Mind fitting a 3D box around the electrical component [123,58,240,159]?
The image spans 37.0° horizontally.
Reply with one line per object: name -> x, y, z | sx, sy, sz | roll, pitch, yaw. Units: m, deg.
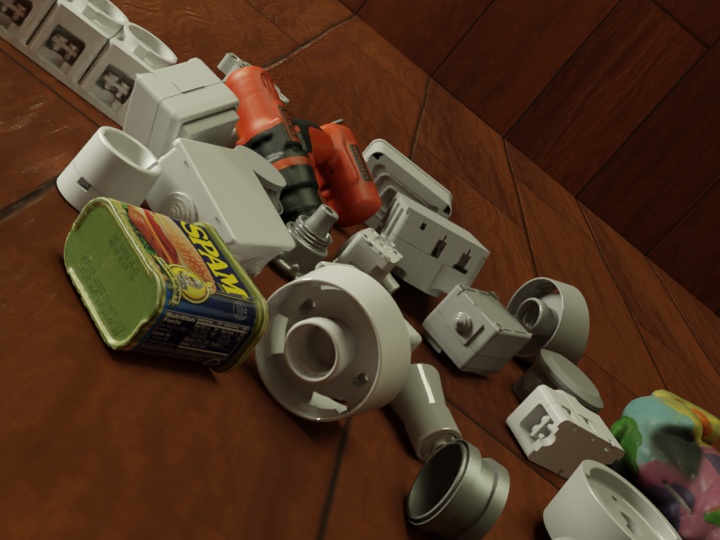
electrical component -> -0.138, -0.101, 0.819 | 0.062, 0.096, 0.061 | -27, 65, -41

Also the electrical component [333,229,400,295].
electrical component -> 0.010, -0.003, 0.973 | 0.062, 0.048, 0.048 | 50, 17, 7

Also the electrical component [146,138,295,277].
electrical component -> -0.104, -0.041, 0.771 | 0.099, 0.048, 0.100 | 59, 20, 13

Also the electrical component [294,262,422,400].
electrical component -> -0.012, 0.039, 0.774 | 0.096, 0.061, 0.061 | 47, 17, 21

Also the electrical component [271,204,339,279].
electrical component -> -0.043, -0.025, 0.874 | 0.048, 0.062, 0.048 | 37, 16, -13

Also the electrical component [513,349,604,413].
electrical component -> 0.193, 0.119, 1.047 | 0.080, 0.051, 0.080 | 37, 16, -13

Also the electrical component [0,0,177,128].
electrical component -> -0.234, -0.199, 0.904 | 0.150, 0.061, 0.089 | 37, 16, -12

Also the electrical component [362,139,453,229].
electrical component -> 0.039, -0.081, 1.184 | 0.113, 0.078, 0.057 | 37, 19, -11

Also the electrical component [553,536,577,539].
electrical component -> 0.143, 0.208, 0.714 | 0.044, 0.044, 0.065 | 34, 12, -22

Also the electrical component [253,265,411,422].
electrical component -> -0.017, 0.047, 0.683 | 0.099, 0.099, 0.064 | 44, 23, 14

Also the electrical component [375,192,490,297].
electrical component -> 0.065, -0.023, 1.066 | 0.089, 0.061, 0.150 | 29, 7, -6

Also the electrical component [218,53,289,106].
electrical component -> -0.122, -0.177, 1.112 | 0.078, 0.057, 0.058 | 40, 16, -2

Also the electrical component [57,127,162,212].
electrical component -> -0.166, -0.063, 0.720 | 0.055, 0.047, 0.055 | 37, 16, -13

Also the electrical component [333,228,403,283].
electrical component -> 0.000, 0.000, 0.904 | 0.042, 0.063, 0.081 | 41, 16, 4

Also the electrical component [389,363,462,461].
electrical component -> 0.047, 0.105, 0.773 | 0.044, 0.044, 0.065 | 28, 25, -38

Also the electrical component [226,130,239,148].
electrical component -> -0.124, -0.143, 1.045 | 0.048, 0.048, 0.062 | 40, 9, 0

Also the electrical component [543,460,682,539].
electrical component -> 0.183, 0.200, 0.790 | 0.108, 0.060, 0.108 | 37, 16, -13

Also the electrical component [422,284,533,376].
electrical component -> 0.103, 0.057, 0.987 | 0.061, 0.061, 0.096 | 50, 18, 26

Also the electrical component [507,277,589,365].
electrical component -> 0.202, 0.059, 1.154 | 0.064, 0.099, 0.099 | 23, 23, -31

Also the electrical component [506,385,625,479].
electrical component -> 0.179, 0.144, 0.949 | 0.089, 0.050, 0.055 | 30, 19, -34
